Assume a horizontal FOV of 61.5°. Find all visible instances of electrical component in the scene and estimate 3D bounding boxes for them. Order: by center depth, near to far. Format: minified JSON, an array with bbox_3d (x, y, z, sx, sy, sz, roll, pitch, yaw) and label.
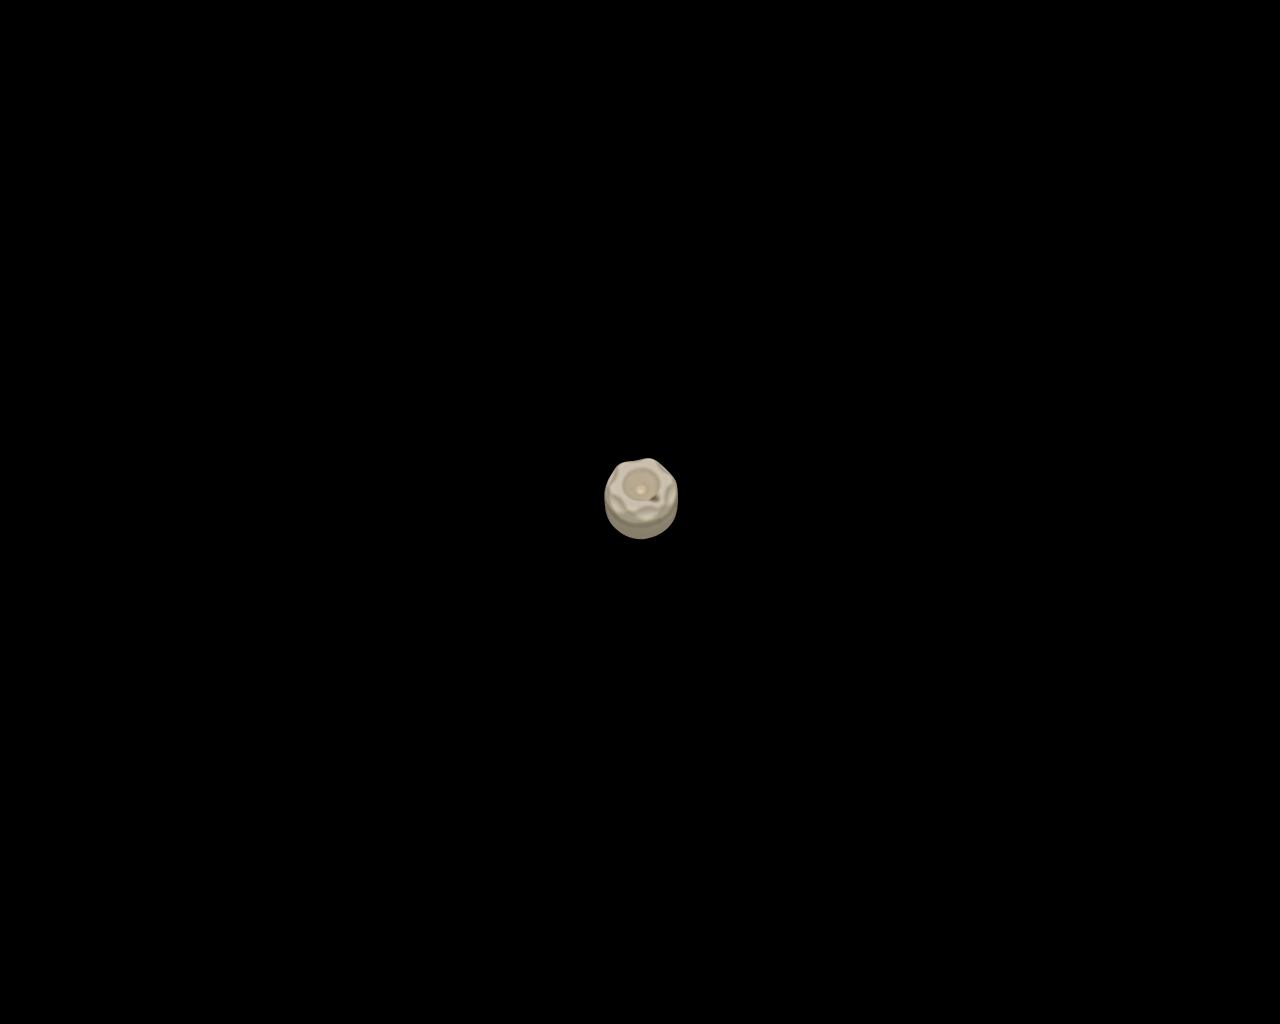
[{"bbox_3d":[0.001,-0.003,0.650,0.043,0.043,0.062,0,-28,0],"label":"electrical component"}]
